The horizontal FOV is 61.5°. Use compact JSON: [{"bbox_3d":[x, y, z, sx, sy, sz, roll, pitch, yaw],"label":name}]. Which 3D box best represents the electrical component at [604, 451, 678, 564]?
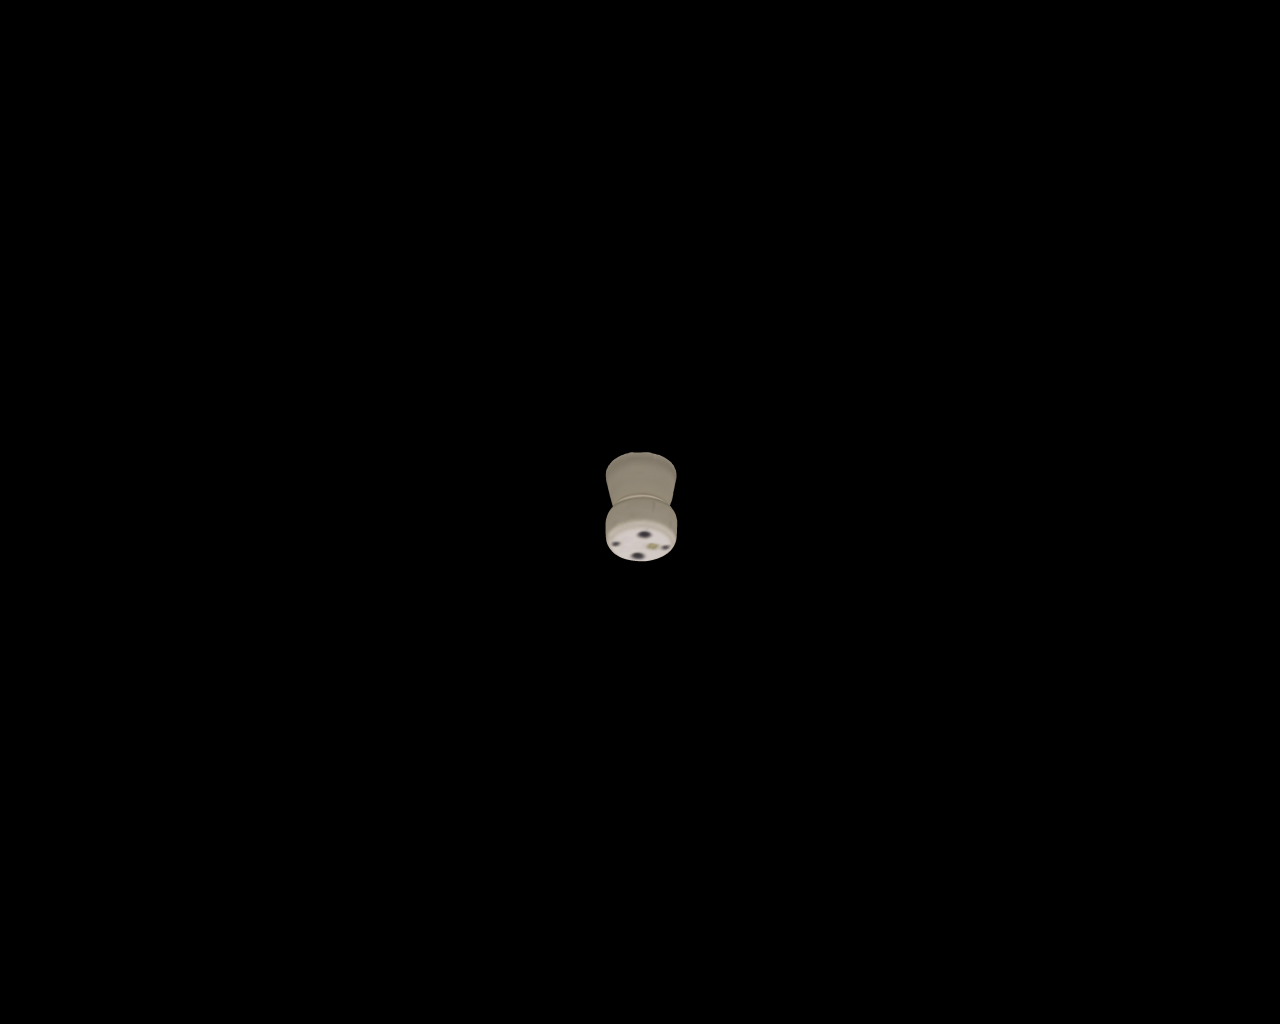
[{"bbox_3d":[0.001,-0.003,0.650,0.045,0.055,0.044,0,-36,0],"label":"electrical component"}]
